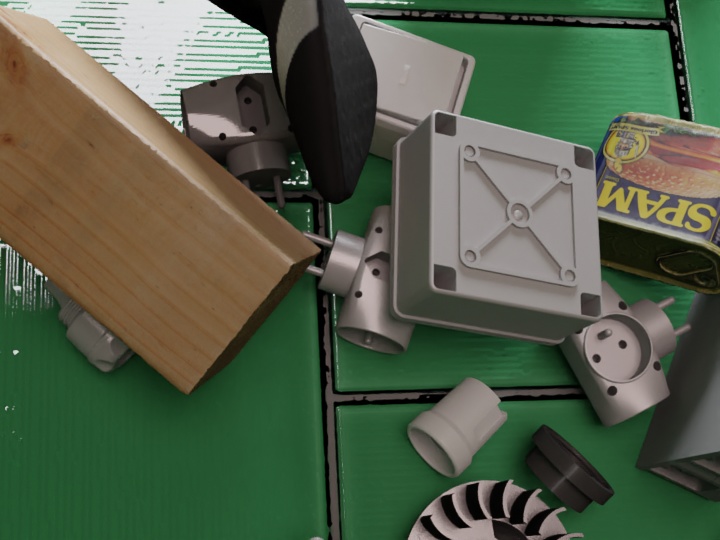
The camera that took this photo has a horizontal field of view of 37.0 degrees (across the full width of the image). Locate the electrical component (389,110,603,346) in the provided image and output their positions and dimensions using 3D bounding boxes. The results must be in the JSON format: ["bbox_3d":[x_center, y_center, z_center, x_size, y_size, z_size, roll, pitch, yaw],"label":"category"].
[{"bbox_3d":[0.075,-0.021,0.600,0.109,0.056,0.108,10,68,-21],"label":"electrical component"}]

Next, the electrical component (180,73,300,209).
[{"bbox_3d":[-0.062,-0.072,0.636,0.077,0.043,0.079,-9,77,-12],"label":"electrical component"}]

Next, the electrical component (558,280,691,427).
[{"bbox_3d":[0.162,0.042,0.645,0.079,0.044,0.077,-26,81,-14],"label":"electrical component"}]

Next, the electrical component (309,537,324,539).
[{"bbox_3d":[-0.030,0.202,0.565,0.100,0.048,0.099,-39,85,-17],"label":"electrical component"}]

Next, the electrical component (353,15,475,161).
[{"bbox_3d":[0.014,-0.109,0.650,0.096,0.061,0.061,19,73,-5],"label":"electrical component"}]

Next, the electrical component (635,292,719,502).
[{"bbox_3d":[0.239,0.038,0.629,0.060,0.105,0.186,25,72,-3],"label":"electrical component"}]

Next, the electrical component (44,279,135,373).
[{"bbox_3d":[-0.151,0.026,0.598,0.061,0.035,0.035,43,72,5],"label":"electrical component"}]

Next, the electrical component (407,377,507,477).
[{"bbox_3d":[0.057,0.089,0.617,0.046,0.040,0.040,-40,85,-23],"label":"electrical component"}]

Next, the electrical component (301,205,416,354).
[{"bbox_3d":[0.000,0.000,0.628,0.079,0.043,0.077,19,73,-5],"label":"electrical component"}]
